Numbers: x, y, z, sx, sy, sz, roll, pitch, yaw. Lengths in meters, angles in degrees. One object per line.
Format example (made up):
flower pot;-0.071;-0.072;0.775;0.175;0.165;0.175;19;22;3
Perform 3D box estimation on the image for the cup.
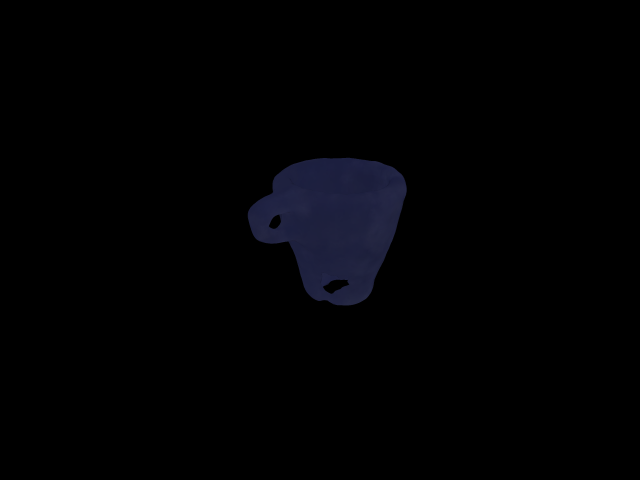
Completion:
cup;0.004;0.001;0.400;0.118;0.095;0.091;-20;31;-36
